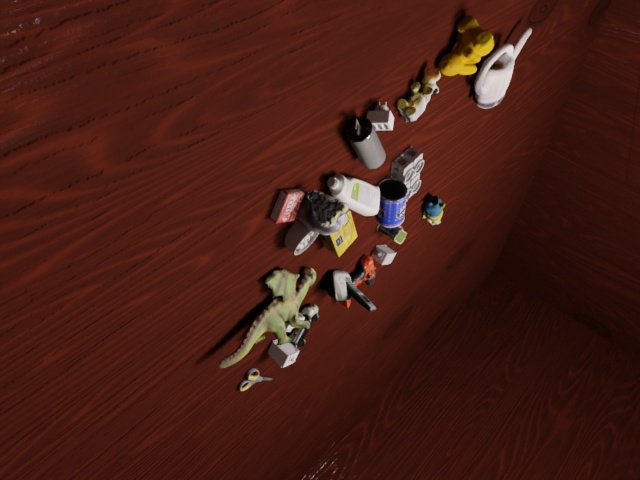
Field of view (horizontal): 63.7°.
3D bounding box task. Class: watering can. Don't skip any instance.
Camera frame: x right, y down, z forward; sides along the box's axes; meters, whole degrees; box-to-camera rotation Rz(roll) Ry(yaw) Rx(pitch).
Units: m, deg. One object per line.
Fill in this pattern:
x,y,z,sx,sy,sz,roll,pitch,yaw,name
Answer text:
0.658,-0.617,1.870,0.352,0.105,0.219,-41,151,-27,watering can

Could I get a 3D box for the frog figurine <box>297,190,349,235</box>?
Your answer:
0.004,-0.071,1.409,0.158,0.137,0.123,145,-54,-80,frog figurine

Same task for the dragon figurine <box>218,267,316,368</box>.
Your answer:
-0.140,0.194,1.520,0.415,0.123,0.238,-26,124,-47,dragon figurine
